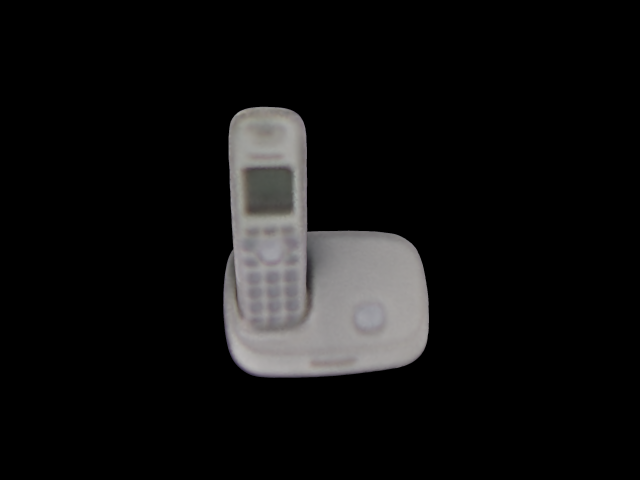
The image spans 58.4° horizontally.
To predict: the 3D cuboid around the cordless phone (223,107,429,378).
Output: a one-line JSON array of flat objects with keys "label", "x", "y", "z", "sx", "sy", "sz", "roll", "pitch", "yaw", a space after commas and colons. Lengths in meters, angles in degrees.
[{"label": "cordless phone", "x": 0.004, "y": 0.001, "z": 0.400, "sx": 0.147, "sy": 0.185, "sz": 0.094, "roll": -3, "pitch": 26, "yaw": -7}]
